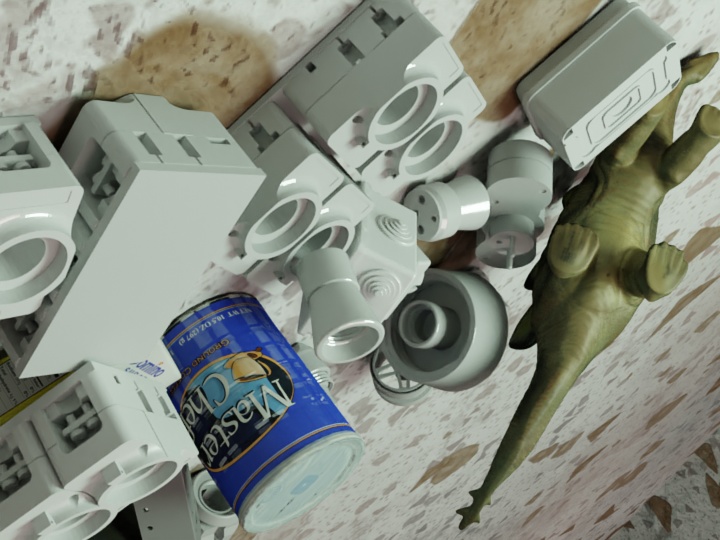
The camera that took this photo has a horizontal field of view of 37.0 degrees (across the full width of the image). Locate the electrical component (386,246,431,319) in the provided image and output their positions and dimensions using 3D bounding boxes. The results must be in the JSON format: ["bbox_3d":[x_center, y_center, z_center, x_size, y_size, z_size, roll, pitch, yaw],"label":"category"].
[{"bbox_3d":[0.025,0.001,0.857,0.077,0.047,0.065,-3,137,-52],"label":"electrical component"}]

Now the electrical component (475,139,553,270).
[{"bbox_3d":[0.125,-0.037,0.880,0.052,0.073,0.138,5,150,3],"label":"electrical component"}]

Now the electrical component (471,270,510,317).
[{"bbox_3d":[0.100,0.043,1.024,0.080,0.051,0.080,-31,154,-17],"label":"electrical component"}]

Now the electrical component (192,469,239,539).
[{"bbox_3d":[-0.138,0.219,0.986,0.078,0.058,0.057,-13,147,-43],"label":"electrical component"}]

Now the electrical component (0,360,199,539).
[{"bbox_3d":[-0.182,0.128,0.639,0.150,0.061,0.089,-36,158,6],"label":"electrical component"}]

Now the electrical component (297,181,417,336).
[{"bbox_3d":[0.000,0.000,0.764,0.048,0.099,0.099,26,122,-14],"label":"electrical component"}]

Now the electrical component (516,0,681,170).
[{"bbox_3d":[0.182,-0.142,0.822,0.113,0.057,0.078,-41,155,4],"label":"electrical component"}]

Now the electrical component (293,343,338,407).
[{"bbox_3d":[-0.043,0.095,0.904,0.043,0.062,0.043,-31,154,-17],"label":"electrical component"}]

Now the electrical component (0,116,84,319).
[{"bbox_3d":[-0.213,-0.013,0.492,0.150,0.061,0.089,-12,144,-45],"label":"electrical component"}]

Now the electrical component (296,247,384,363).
[{"bbox_3d":[-0.015,0.019,0.663,0.044,0.065,0.044,-14,145,-10],"label":"electrical component"}]

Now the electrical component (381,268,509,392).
[{"bbox_3d":[0.066,0.049,0.929,0.108,0.108,0.060,-49,147,19],"label":"electrical component"}]

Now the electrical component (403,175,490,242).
[{"bbox_3d":[0.067,-0.048,0.836,0.055,0.045,0.045,-16,146,-39],"label":"electrical component"}]

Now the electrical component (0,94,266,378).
[{"bbox_3d":[-0.135,-0.018,0.592,0.089,0.061,0.150,-3,137,-52],"label":"electrical component"}]

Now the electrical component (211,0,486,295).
[{"bbox_3d":[-0.016,-0.072,0.664,0.186,0.060,0.105,-42,155,6],"label":"electrical component"}]
